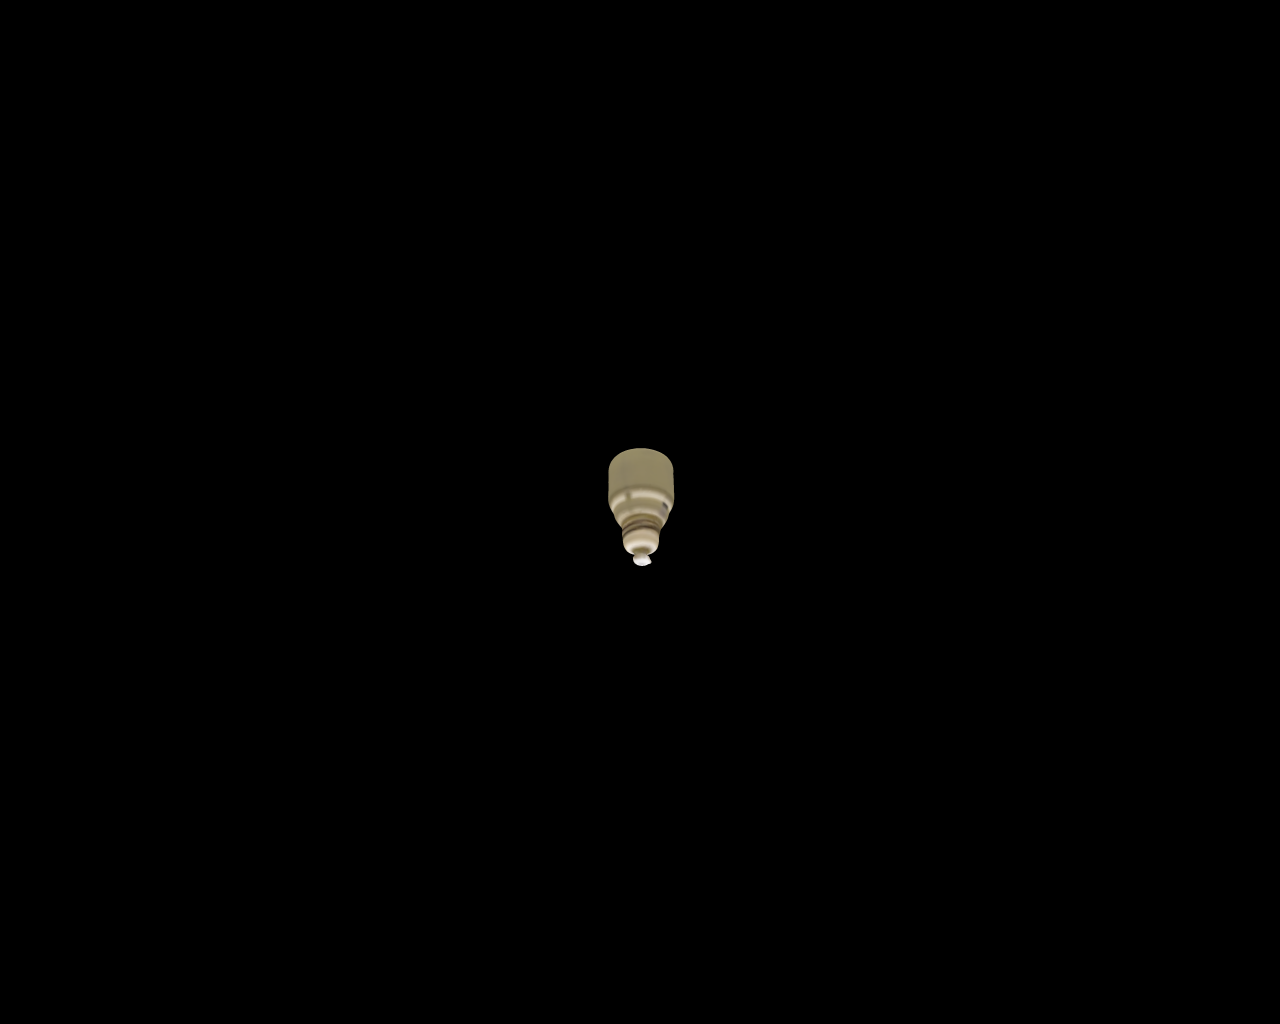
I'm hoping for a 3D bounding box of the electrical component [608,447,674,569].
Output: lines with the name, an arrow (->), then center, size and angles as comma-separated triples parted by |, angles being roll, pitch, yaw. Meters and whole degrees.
electrical component -> 0.001, -0.003, 0.650 | 0.040, 0.078, 0.040 | 0, -32, 0
